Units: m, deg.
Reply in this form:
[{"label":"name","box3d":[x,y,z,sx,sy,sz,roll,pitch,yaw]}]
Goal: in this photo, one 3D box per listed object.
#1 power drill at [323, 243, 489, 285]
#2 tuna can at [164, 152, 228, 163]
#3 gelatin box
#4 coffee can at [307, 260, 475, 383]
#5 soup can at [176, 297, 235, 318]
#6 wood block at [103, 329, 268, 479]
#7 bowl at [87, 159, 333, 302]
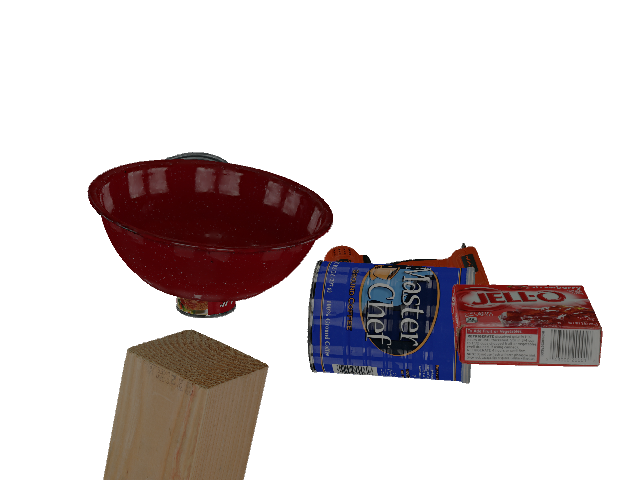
[{"label":"power drill","box3d":[0.095,0.059,1.221,0.187,0.057,0.184,-1,28,-1]},{"label":"tuna can","box3d":[-0.119,-0.041,0.984,0.086,0.034,0.086,-2,45,1]},{"label":"gelatin box","box3d":[0.130,0.053,0.688,0.089,0.030,0.073,1,18,4]},{"label":"coffee can","box3d":[0.066,0.072,0.953,0.140,0.103,0.102,3,0,9]},{"label":"soup can","box3d":[-0.129,0.028,1.199,0.068,0.102,0.068,2,18,-1]},{"label":"wood block","box3d":[-0.124,0.193,0.919,0.090,0.206,0.090,21,18,27]},{"label":"bowl","box3d":[-0.075,-0.003,0.711,0.162,0.055,0.162,8,21,-3]}]
